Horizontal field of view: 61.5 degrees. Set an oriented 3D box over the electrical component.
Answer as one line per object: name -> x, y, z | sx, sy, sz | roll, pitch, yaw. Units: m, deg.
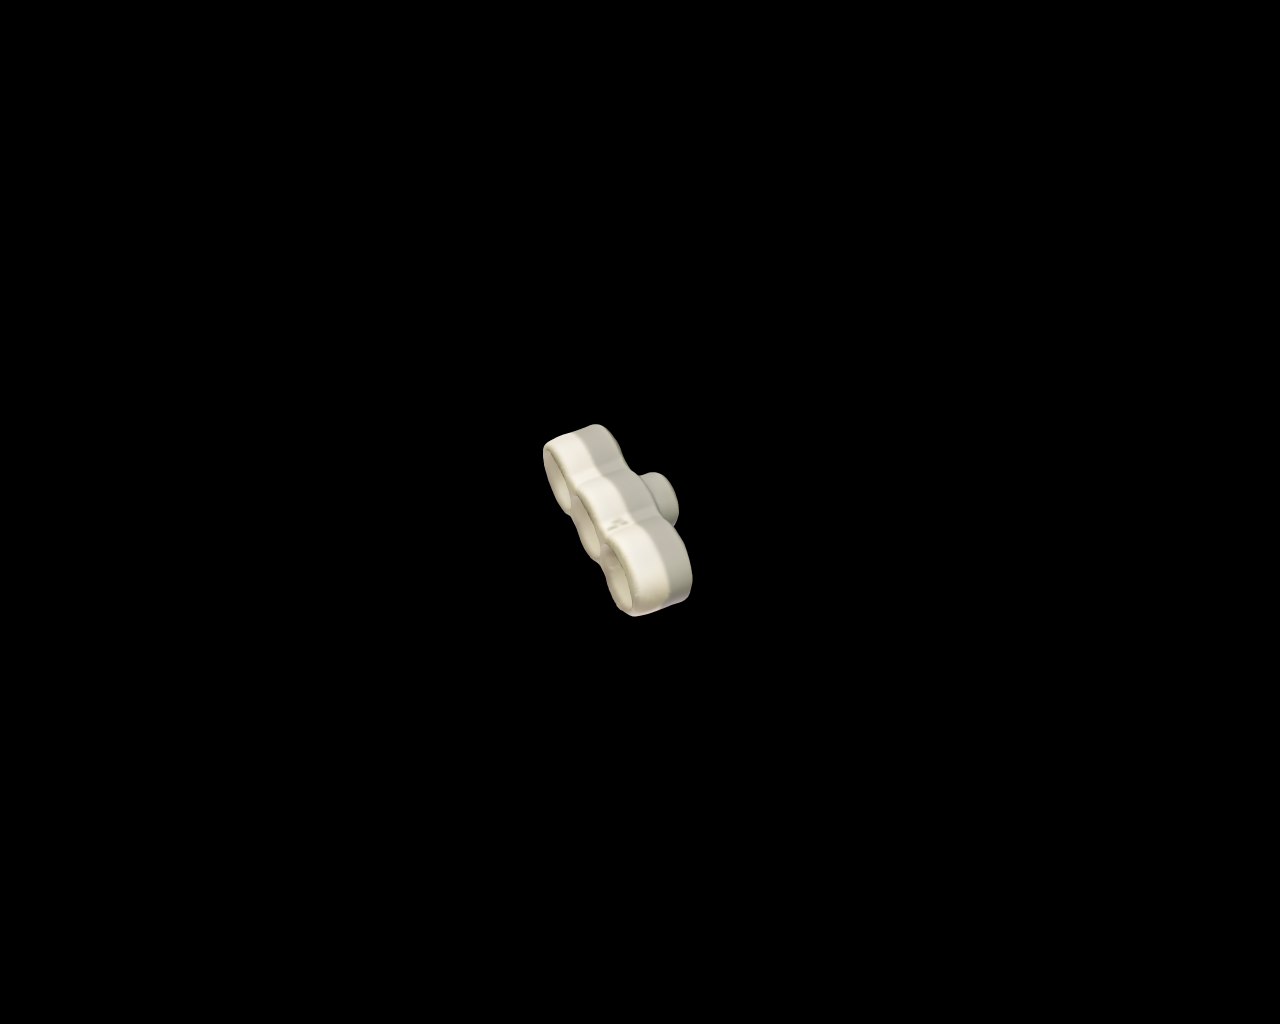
electrical component -> 0.001, -0.003, 0.650 | 0.074, 0.052, 0.138 | -20, 50, -17
